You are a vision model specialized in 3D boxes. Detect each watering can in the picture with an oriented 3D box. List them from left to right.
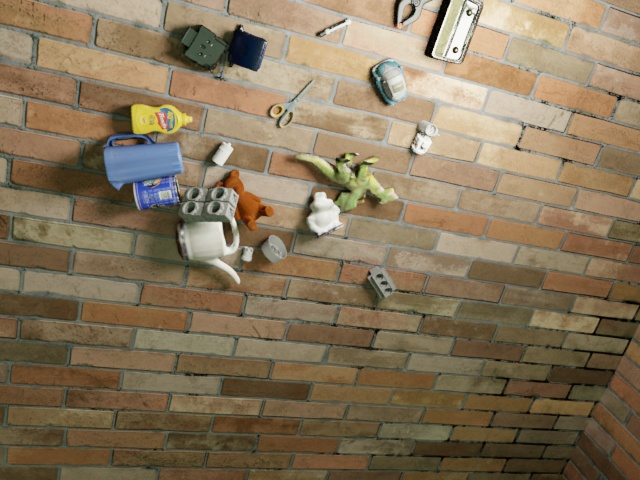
[{"bbox_3d":[-0.406,0.033,1.891,0.225,0.106,0.341,-8,117,-9],"label":"watering can"}]

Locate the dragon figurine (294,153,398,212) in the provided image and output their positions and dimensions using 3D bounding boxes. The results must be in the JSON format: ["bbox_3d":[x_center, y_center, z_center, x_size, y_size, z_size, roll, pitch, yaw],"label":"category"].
[{"bbox_3d":[0.096,-0.206,1.929,0.410,0.125,0.238,5,119,-6],"label":"dragon figurine"}]

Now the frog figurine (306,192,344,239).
[{"bbox_3d":[0.006,-0.098,1.952,0.137,0.123,0.160,-25,87,10],"label":"frog figurine"}]
